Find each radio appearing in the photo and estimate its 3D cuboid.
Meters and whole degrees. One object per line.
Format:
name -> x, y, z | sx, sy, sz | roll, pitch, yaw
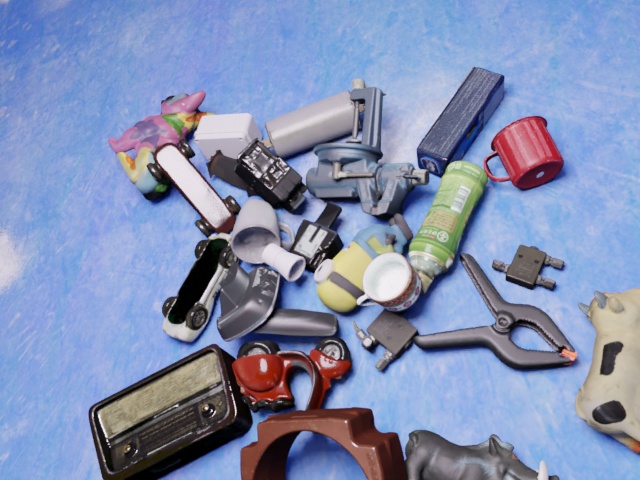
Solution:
radio -> -0.225, 0.269, 0.814 | 0.230, 0.073, 0.131 | -28, 57, 2

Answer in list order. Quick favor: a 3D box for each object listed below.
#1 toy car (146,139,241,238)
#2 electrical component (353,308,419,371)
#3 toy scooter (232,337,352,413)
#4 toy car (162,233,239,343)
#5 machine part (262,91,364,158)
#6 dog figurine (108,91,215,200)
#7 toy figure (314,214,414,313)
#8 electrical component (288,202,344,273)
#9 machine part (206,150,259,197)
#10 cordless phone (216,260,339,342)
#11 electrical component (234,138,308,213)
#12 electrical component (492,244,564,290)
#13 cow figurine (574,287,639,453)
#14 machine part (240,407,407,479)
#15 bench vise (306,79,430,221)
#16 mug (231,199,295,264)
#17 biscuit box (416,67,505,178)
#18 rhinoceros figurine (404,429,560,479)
toy car -> -0.230, -0.093, 0.993 | 0.089, 0.053, 0.202 | -41, 92, -12
electrical component -> 0.100, 0.133, 0.802 | 0.102, 0.045, 0.078 | -41, 57, -6
toy scooter -> -0.043, 0.215, 0.789 | 0.184, 0.075, 0.135 | -5, 62, 10
toy car -> -0.202, 0.077, 0.924 | 0.074, 0.056, 0.201 | 13, 66, 30
machine part -> -0.012, -0.215, 1.006 | 0.243, 0.079, 0.079 | -21, 58, 5
dog figurine -> -0.297, -0.201, 1.076 | 0.219, 0.108, 0.192 | -36, 58, -7
toy figure -> 0.070, 0.037, 0.844 | 0.180, 0.082, 0.089 | -37, 60, -7
electrical component -> -0.002, -0.003, 0.906 | 0.075, 0.047, 0.119 | 20, 70, 26
machine part -> -0.148, -0.129, 1.024 | 0.139, 0.039, 0.084 | 17, 77, 13
cordless phone -> -0.062, 0.100, 0.846 | 0.184, 0.088, 0.147 | 6, 22, -1
electrical component -> -0.085, -0.106, 0.937 | 0.134, 0.115, 0.058 | 42, 81, -5
electrical component -> 0.308, 0.038, 0.801 | 0.094, 0.021, 0.063 | 20, 70, 27
cow figurine -> 0.381, 0.148, 0.678 | 0.127, 0.085, 0.195 | 25, 73, 13
machine part -> 0.007, 0.315, 0.667 | 0.201, 0.087, 0.201 | -13, 77, 27
bench vise -> 0.079, -0.156, 0.905 | 0.224, 0.129, 0.240 | 0, 84, 41
mug -> -0.098, -0.022, 0.929 | 0.109, 0.080, 0.107 | 6, 38, -13
biscuit box -> 0.243, -0.203, 0.930 | 0.063, 0.059, 0.202 | 29, 74, 27
rhinoceros figurine -> 0.197, 0.297, 0.673 | 0.191, 0.073, 0.112 | 10, 55, 24
